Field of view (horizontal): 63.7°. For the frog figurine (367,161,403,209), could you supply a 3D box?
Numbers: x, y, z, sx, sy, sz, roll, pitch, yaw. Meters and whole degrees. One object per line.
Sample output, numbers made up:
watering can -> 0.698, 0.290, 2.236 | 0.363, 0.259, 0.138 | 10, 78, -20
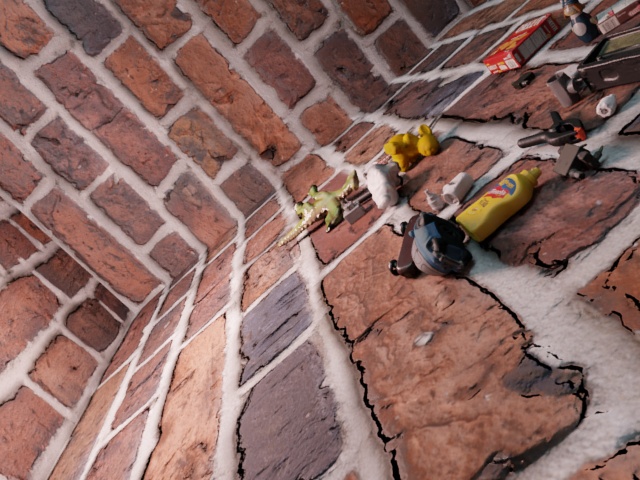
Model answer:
frog figurine -> 0.192, -0.158, 1.600 | 0.134, 0.123, 0.163 | 100, -165, -58

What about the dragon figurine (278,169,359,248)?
dragon figurine -> 0.006, -0.097, 1.921 | 0.411, 0.121, 0.245 | -52, 24, -1
